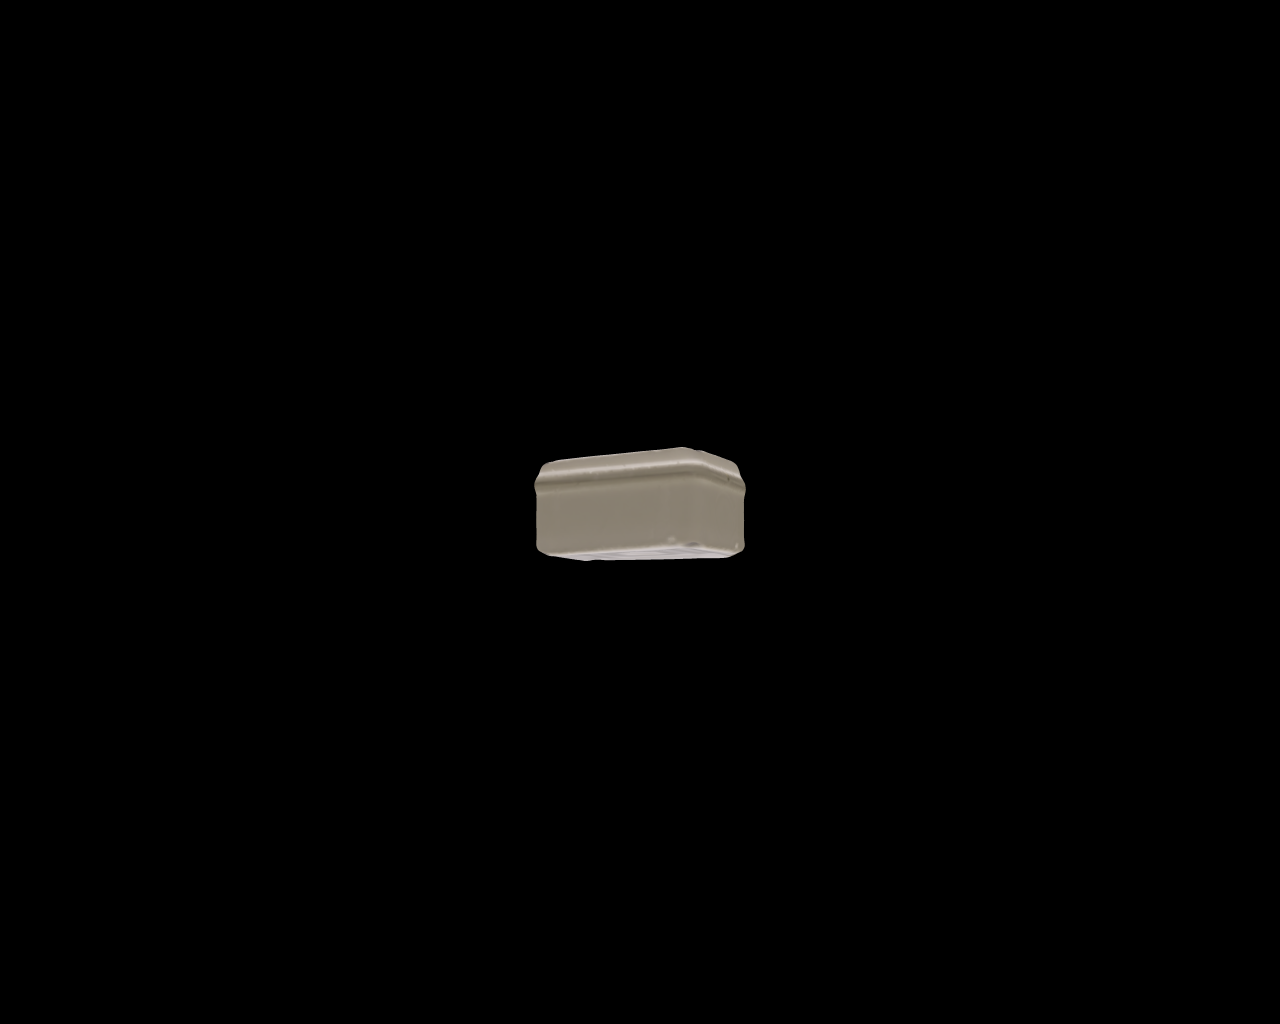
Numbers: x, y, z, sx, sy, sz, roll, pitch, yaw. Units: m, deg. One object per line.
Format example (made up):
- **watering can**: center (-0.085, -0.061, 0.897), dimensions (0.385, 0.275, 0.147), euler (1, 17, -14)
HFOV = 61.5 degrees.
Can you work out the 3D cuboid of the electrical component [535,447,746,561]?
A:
- **electrical component**: center (0.001, -0.003, 0.650), dimensions (0.113, 0.057, 0.078), euler (-3, -7, 26)
